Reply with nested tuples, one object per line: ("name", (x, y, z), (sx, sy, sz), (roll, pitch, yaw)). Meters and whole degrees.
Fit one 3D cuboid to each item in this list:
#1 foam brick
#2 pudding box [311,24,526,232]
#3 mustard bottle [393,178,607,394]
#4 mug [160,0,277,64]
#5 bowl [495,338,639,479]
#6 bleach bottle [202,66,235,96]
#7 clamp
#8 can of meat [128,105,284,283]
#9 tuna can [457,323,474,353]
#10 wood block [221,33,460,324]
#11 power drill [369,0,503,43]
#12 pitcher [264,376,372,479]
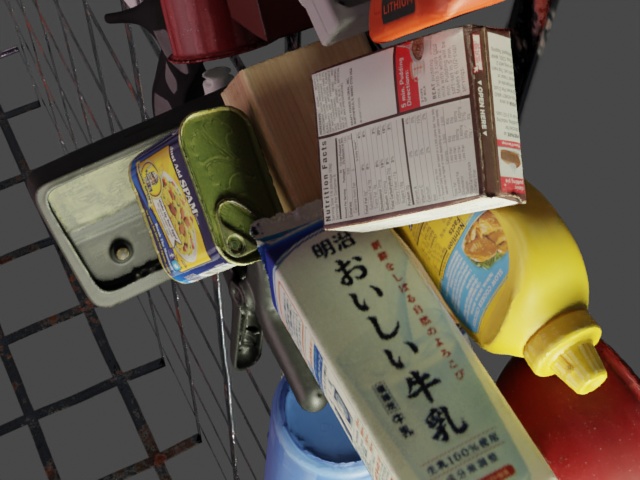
("foam brick", (-0.034, -0.181, 0.758), (0.078, 0.053, 0.051), (44, 152, 54))
("pudding box", (0.048, -0.055, 0.554), (0.114, 0.039, 0.090), (-10, 83, 46))
("mustard bottle", (0.092, 0.003, 0.583), (0.192, 0.058, 0.096), (58, 148, 31))
("mug", (-0.076, -0.192, 0.843), (0.117, 0.093, 0.081), (5, 116, 38))
("bowl", (0.141, 0.127, 0.606), (0.162, 0.055, 0.162), (59, 163, 29))
("bleach bottle", (-0.073, -0.049, 1.064), (0.103, 0.068, 0.251), (43, 149, 55))
("clamp", (-0.039, 0.042, 0.767), (0.120, 0.039, 0.171), (23, 132, 46))
("can of meat", (-0.076, -0.026, 0.705), (0.084, 0.057, 0.102), (-21, 88, 52))
("tuna can", (0.066, 0.088, 0.743), (0.086, 0.086, 0.034), (162, 88, -75))
("wood block", (0.017, -0.028, 0.732), (0.206, 0.090, 0.090), (67, 166, -2))
("power drill", (0.029, -0.194, 0.517), (0.187, 0.057, 0.185), (70, 164, -10))
("pitcher", (0.022, 0.192, 0.904), (0.243, 0.149, 0.145), (92, -179, -61))
